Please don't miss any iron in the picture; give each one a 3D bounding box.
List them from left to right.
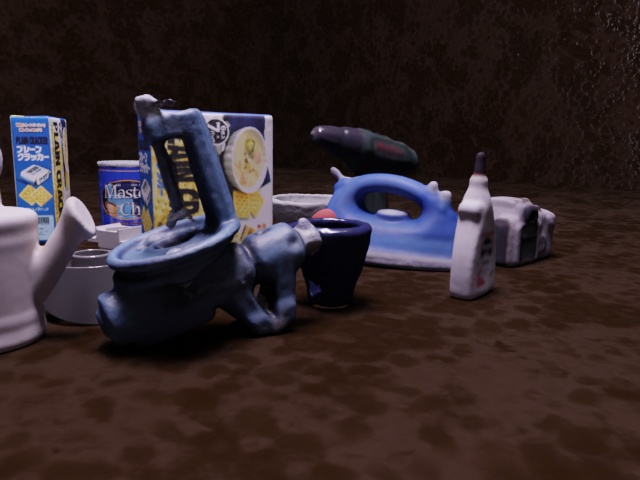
[{"bbox_3d":[0.118,-0.036,0.873,0.257,0.141,0.119,6,11,26],"label":"iron"}]

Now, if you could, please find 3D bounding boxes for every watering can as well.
[{"bbox_3d":[-0.296,-0.005,0.509,0.173,0.194,0.100,-5,12,-32],"label":"watering can"}]

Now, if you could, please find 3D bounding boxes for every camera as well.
[{"bbox_3d":[0.289,-0.022,0.930,0.144,0.101,0.136,-9,14,-43],"label":"camera"}]

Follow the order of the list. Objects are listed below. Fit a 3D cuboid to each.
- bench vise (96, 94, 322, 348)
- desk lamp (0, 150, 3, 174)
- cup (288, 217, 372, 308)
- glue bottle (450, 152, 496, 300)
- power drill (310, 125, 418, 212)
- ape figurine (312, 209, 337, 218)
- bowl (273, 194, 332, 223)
[{"bbox_3d":[-0.104,-0.020,0.537,0.121,0.220,0.208,11,14,43],"label":"bench vise"},{"bbox_3d":[-0.516,-0.069,0.791,0.118,0.213,0.202,-3,11,-19],"label":"desk lamp"},{"bbox_3d":[-0.001,0.026,0.642,0.118,0.095,0.091,0,10,-3],"label":"cup"},{"bbox_3d":[0.188,-0.019,0.692,0.037,0.173,0.078,8,12,34],"label":"glue bottle"},{"bbox_3d":[0.081,-0.103,1.057,0.230,0.208,0.075,-6,12,-33],"label":"power drill"},{"bbox_3d":[0.007,0.003,0.785,0.075,0.092,0.078,8,12,35],"label":"ape figurine"},{"bbox_3d":[-0.019,-0.046,1.109,0.167,0.075,0.167,1,10,0],"label":"bowl"}]
